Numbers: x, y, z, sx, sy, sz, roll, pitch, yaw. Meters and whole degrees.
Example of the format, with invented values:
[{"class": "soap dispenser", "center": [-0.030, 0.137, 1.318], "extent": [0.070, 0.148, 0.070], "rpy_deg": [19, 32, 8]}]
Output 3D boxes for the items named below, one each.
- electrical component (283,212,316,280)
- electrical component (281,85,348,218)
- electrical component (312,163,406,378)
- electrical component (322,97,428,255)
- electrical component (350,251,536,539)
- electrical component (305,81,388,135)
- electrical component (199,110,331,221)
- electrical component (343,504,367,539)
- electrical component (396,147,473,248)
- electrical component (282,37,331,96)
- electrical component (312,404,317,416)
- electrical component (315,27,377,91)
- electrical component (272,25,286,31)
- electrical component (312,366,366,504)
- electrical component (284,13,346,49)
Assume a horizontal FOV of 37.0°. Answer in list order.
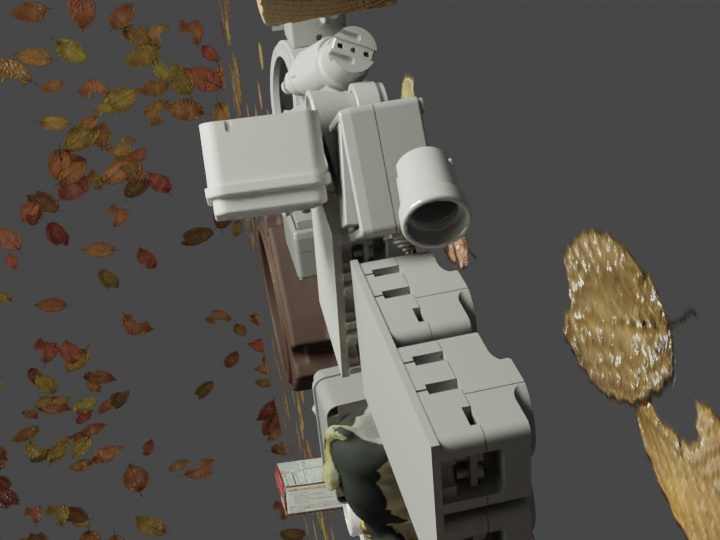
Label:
[{"class": "electrical component", "center": [-0.043, -0.044, 1.081], "extent": [0.096, 0.062, 0.061], "rpy_deg": [-114, 15, -57]}, {"class": "electrical component", "center": [-0.024, -0.086, 0.872], "extent": [0.063, 0.079, 0.121], "rpy_deg": [46, 161, 17]}, {"class": "electrical component", "center": [0.004, -0.005, 0.817], "extent": [0.089, 0.062, 0.150], "rpy_deg": [-109, 12, -45]}, {"class": "electrical component", "center": [0.013, -0.055, 0.688], "extent": [0.062, 0.061, 0.096], "rpy_deg": [166, 94, -82]}, {"class": "electrical component", "center": [0.048, 0.079, 0.629], "extent": [0.186, 0.060, 0.105], "rpy_deg": [-114, 16, -57]}, {"class": "electrical component", "center": [-0.009, -0.113, 0.787], "extent": [0.045, 0.055, 0.045], "rpy_deg": [169, 90, -82]}, {"class": "electrical component", "center": [-0.064, -0.066, 0.709], "extent": [0.113, 0.078, 0.057], "rpy_deg": [-174, 76, -83]}, {"class": "electrical component", "center": [0.016, 0.229, 1.033], "extent": [0.108, 0.060, 0.108], "rpy_deg": [169, 90, -82]}, {"class": "electrical component", "center": [0.040, -0.042, 0.607], "extent": [0.040, 0.040, 0.046], "rpy_deg": [88, 174, -46]}, {"class": "electrical component", "center": [-0.038, -0.162, 0.883], "extent": [0.078, 0.040, 0.040], "rpy_deg": [-17, 83, 50]}, {"class": "electrical component", "center": [-0.006, 0.167, 1.149], "extent": [0.073, 0.052, 0.138], "rpy_deg": [55, 172, -3]}, {"class": "electrical component", "center": [-0.009, -0.157, 0.795], "extent": [0.046, 0.040, 0.040], "rpy_deg": [161, 98, -76]}, {"class": "electrical component", "center": [-0.073, -0.280, 1.061], "extent": [0.063, 0.042, 0.081], "rpy_deg": [-119, 21, -70]}, {"class": "electrical component", "center": [0.004, 0.139, 0.942], "extent": [0.057, 0.078, 0.113], "rpy_deg": [-118, 19, -57]}, {"class": "electrical component", "center": [-0.036, -0.219, 0.864], "extent": [0.075, 0.047, 0.083], "rpy_deg": [-113, 15, -57]}]
